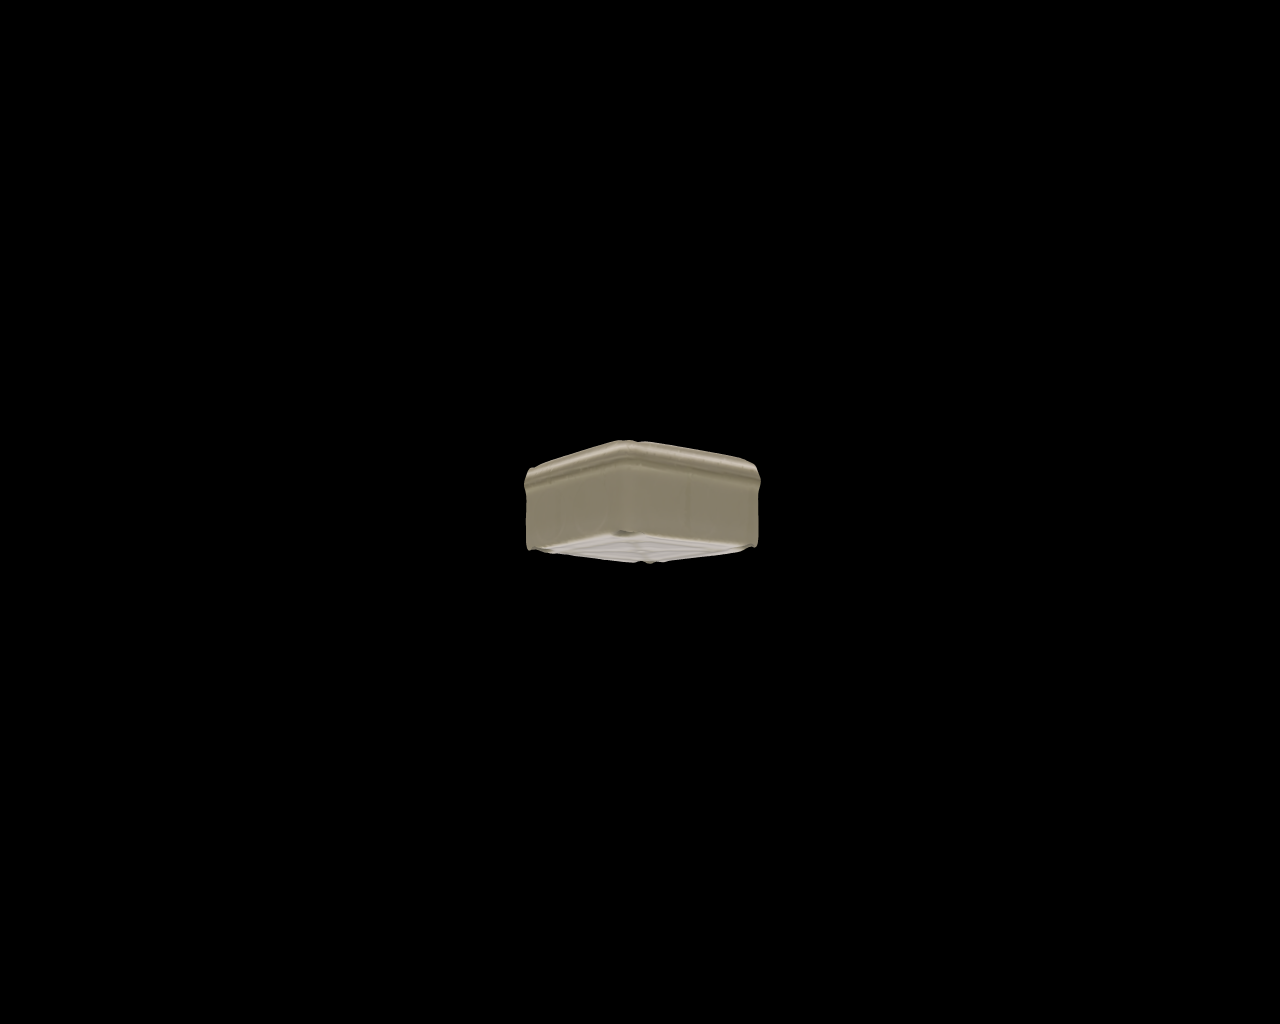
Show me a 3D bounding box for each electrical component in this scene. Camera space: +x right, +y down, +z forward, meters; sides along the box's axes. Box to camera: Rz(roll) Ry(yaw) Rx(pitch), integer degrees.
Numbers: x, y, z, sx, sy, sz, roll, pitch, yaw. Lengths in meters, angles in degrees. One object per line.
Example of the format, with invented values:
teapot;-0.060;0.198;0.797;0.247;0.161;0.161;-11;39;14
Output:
electrical component;0.001;-0.003;0.650;0.109;0.056;0.108;8;-13;-39
